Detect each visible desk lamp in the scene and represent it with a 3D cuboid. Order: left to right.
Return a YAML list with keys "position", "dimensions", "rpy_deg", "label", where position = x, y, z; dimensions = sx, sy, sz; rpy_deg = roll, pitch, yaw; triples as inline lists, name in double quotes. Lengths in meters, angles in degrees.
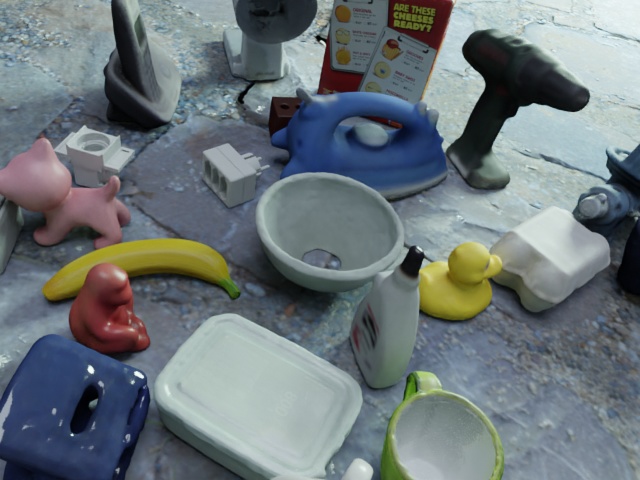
- position: [-0.089, -0.355, 0.878]
  dimensions: [0.118, 0.213, 0.203]
  rpy_deg: [-6, 48, -18]
  label: "desk lamp"

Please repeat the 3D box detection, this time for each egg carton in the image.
- position: [0.281, 0.021, 0.705]
  dimensions: [0.151, 0.069, 0.107]
  rpy_deg: [-26, 57, -32]
  label: "egg carton"

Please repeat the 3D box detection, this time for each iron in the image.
- position: [0.072, -0.137, 0.756]
  dimensions: [0.259, 0.141, 0.118]
  rpy_deg: [-3, 47, -16]
  label: "iron"

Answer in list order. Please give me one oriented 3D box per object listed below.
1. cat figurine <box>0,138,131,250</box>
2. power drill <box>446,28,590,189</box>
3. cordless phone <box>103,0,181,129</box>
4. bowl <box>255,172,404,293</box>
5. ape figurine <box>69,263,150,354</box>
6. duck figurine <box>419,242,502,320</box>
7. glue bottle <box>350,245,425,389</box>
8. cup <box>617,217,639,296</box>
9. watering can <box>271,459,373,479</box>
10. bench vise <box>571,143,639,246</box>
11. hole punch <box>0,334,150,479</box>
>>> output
- position: [-0.273, -0.052, 0.608]
  dimensions: [0.128, 0.118, 0.067]
  rpy_deg: [4, 46, -9]
  label: "cat figurine"
- position: [0.256, -0.178, 0.793]
  dimensions: [0.076, 0.208, 0.229]
  rpy_deg: [-8, 49, -20]
  label: "power drill"
- position: [-0.239, -0.260, 0.771]
  dimensions: [0.094, 0.185, 0.147]
  rpy_deg: [4, 46, -9]
  label: "cordless phone"
- position: [0.006, 0.002, 0.653]
  dimensions: [0.167, 0.075, 0.167]
  rpy_deg: [7, 46, -7]
  label: "bowl"
- position: [-0.197, 0.059, 0.537]
  dimensions: [0.076, 0.092, 0.078]
  rpy_deg: [7, 45, -7]
  label: "ape figurine"
- position: [0.155, 0.038, 0.646]
  dimensions: [0.105, 0.086, 0.077]
  rpy_deg: [-1, 47, -14]
  label: "duck figurine"
- position: [0.067, 0.065, 0.537]
  dimensions: [0.037, 0.173, 0.078]
  rpy_deg: [-8, 49, -20]
  label: "glue bottle"
- position: [0.420, 0.035, 0.706]
  dimensions: [0.092, 0.095, 0.117]
  rpy_deg: [4, 46, -10]
  label: "cup"
- position: [-0.008, 0.214, 0.361]
  dimensions: [0.101, 0.194, 0.173]
  rpy_deg: [12, 45, -1]
  label: "watering can"
- position: [0.421, -0.083, 0.732]
  dimensions: [0.121, 0.220, 0.208]
  rpy_deg: [31, 48, 17]
  label: "bench vise"
- position: [-0.194, 0.140, 0.460]
  dimensions: [0.101, 0.091, 0.108]
  rpy_deg: [10, 45, -3]
  label: "hole punch"
